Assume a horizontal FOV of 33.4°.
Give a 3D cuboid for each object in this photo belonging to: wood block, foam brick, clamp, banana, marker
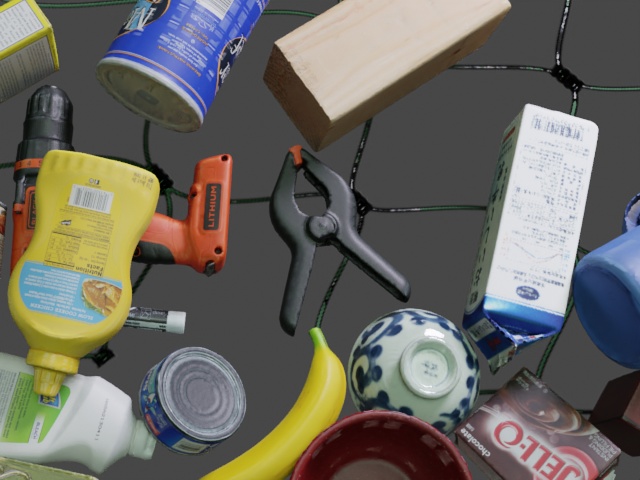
[{"bbox_3d":[0.060,-0.180,0.982,0.206,0.091,0.090,-34,84,-16],"label":"wood block"},{"bbox_3d":[0.280,0.153,0.936,0.053,0.078,0.051,32,71,0],"label":"foam brick"},{"bbox_3d":[-0.006,0.001,0.952,0.120,0.039,0.171,-23,74,-19],"label":"clamp"},{"bbox_3d":[-0.036,0.167,0.905,0.070,0.037,0.197,25,66,37],"label":"banana"},{"bbox_3d":[-0.177,0.065,0.918,0.121,0.020,0.020,7,74,-7],"label":"marker"}]

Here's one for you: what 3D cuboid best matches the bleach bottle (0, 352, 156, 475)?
[{"bbox_3d":[-0.258,0.144,0.863,0.250,0.068,0.102,15,75,-7],"label":"bleach bottle"}]

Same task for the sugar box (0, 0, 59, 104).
[{"bbox_3d":[-0.311,-0.136,0.911,0.176,0.093,0.048,-31,81,-16],"label":"sugar box"}]

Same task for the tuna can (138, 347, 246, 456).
[{"bbox_3d":[-0.105,0.133,0.884,0.086,0.034,0.086,21,51,-28],"label":"tuna can"}]

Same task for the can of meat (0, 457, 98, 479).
[{"bbox_3d":[-0.226,0.225,0.829,0.102,0.057,0.084,13,117,-5],"label":"can of meat"}]

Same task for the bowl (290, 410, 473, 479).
[{"bbox_3d":[0.048,0.226,0.892,0.162,0.055,0.162,2,75,-8],"label":"bowl"}]

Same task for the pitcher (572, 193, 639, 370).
[{"bbox_3d":[0.341,0.013,0.948,0.242,0.149,0.145,-23,90,-20],"label":"pitcher"}]

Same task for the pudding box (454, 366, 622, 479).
[{"bbox_3d":[0.185,0.179,0.916,0.090,0.039,0.114,-39,60,-17],"label":"pudding box"}]

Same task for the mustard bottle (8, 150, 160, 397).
[{"bbox_3d":[-0.195,0.030,0.852,0.096,0.058,0.191,13,79,-5],"label":"mustard bottle"}]

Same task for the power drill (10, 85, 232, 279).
[{"bbox_3d":[-0.172,-0.042,0.929,0.187,0.057,0.184,3,79,-5],"label":"power drill"}]

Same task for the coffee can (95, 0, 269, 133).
[{"bbox_3d":[-0.121,-0.182,0.948,0.103,0.103,0.140,27,73,-1],"label":"coffee can"}]

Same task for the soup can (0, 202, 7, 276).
[{"bbox_3d":[-0.300,0.019,0.886,0.068,0.068,0.102,4,76,-8],"label":"soup can"}]
